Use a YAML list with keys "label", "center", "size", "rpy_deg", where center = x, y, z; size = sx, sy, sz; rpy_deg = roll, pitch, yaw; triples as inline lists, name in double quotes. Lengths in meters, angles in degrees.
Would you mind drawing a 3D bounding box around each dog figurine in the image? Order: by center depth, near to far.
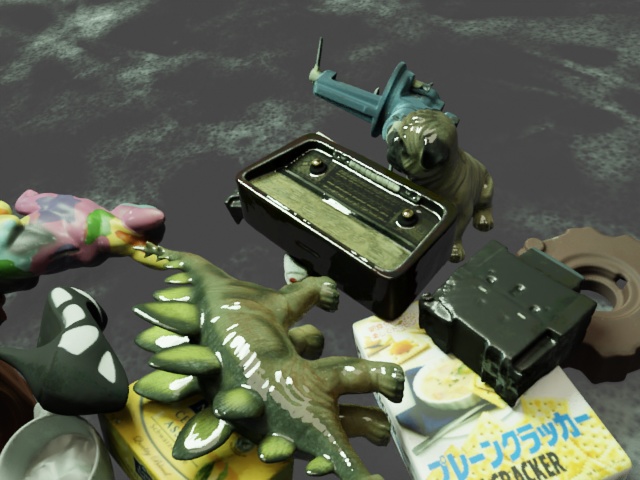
- label: "dog figurine"
  center: [0.156, -0.093, 0.650]
  size: [0.121, 0.190, 0.172]
  rpy_deg: [13, 48, 22]
- label: "dog figurine"
  center: [-0.309, 0.002, 0.697]
  size: [0.219, 0.108, 0.191]
  rpy_deg: [4, 24, 10]

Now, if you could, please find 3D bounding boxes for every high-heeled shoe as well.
- label: "high-heeled shoe"
  center: [-0.224, 0.109, 0.547]
  size: [0.145, 0.249, 0.086]
  rpy_deg: [17, 92, 2]

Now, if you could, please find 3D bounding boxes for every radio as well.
- label: "radio"
  center: [0.029, -0.027, 0.590]
  size: [0.230, 0.073, 0.131]
  rpy_deg: [34, 56, 29]

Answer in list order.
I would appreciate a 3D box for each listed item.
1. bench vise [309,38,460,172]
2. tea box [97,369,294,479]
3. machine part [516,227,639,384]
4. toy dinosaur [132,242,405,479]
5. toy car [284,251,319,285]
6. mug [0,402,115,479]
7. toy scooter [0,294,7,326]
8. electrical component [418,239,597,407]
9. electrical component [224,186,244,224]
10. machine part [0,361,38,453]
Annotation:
- label: "bench vise"
  center: [0.086, -0.198, 0.804]
  size: [0.241, 0.128, 0.224]
  rpy_deg: [25, 45, 9]
- label: "tea box"
  center: [-0.115, 0.193, 0.488]
  size: [0.170, 0.068, 0.098]
  rpy_deg: [27, 39, 33]
- label: "machine part"
  center: [0.288, 0.061, 0.566]
  size: [0.179, 0.056, 0.179]
  rpy_deg: [-5, 46, 5]
- label: "toy dinosaur"
  center: [-0.075, 0.092, 0.514]
  size: [0.198, 0.105, 0.472]
  rpy_deg: [-2, 20, -27]
- label: "toy car"
  center: [-0.001, -0.002, 0.672]
  size: [0.056, 0.073, 0.202]
  rpy_deg: [10, 48, 15]
- label: "mug"
  center: [-0.230, 0.203, 0.482]
  size: [0.081, 0.107, 0.110]
  rpy_deg: [-26, 56, -22]
- label: "toy scooter"
  center: [-0.426, 0.124, 0.633]
  size: [0.135, 0.075, 0.184]
  rpy_deg: [-36, 45, -24]
- label: "electrical component"
  center: [0.174, 0.063, 0.490]
  size: [0.134, 0.058, 0.115]
  rpy_deg: [-34, 51, -23]
- label: "electrical component"
  center: [-0.064, -0.058, 0.749]
  size: [0.119, 0.047, 0.075]
  rpy_deg: [3, 46, 29]
- label: "machine part"
  center: [-0.376, 0.176, 0.478]
  size: [0.201, 0.200, 0.087]
  rpy_deg: [-38, 53, -25]
